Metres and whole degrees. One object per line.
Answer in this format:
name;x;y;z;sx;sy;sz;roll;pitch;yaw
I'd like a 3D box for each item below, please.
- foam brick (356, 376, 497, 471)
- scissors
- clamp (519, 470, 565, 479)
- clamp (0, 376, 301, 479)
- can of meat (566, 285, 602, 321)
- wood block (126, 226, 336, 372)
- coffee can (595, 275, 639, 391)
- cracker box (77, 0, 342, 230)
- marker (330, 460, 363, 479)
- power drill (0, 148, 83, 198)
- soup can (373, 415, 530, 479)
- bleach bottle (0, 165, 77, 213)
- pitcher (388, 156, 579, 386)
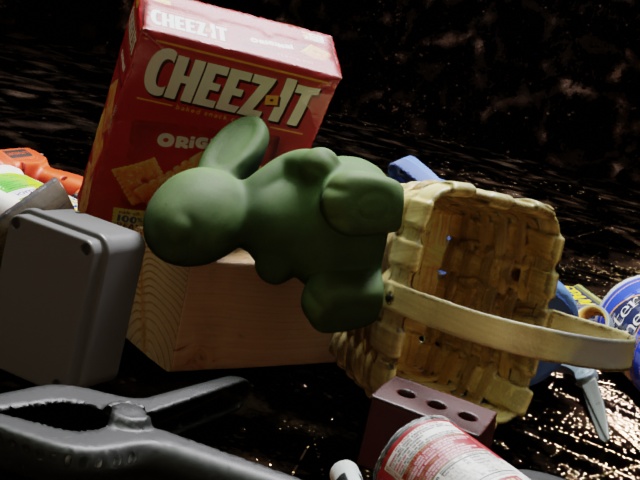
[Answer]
foam brick;0.072;0.132;0.711;0.078;0.051;0.052;18;14;19
scissors;0.222;0.124;0.958;0.096;0.016;0.201;-21;22;29
clamp;0.170;0.176;0.648;0.171;0.039;0.120;7;5;-1
clamp;-0.113;0.114;0.639;0.209;0.036;0.165;9;13;-16
can of meat;0.240;0.079;1.105;0.084;0.057;0.102;8;13;-12
wood block;-0.049;0.046;0.875;0.205;0.091;0.090;2;17;-39
coffee can;0.327;0.099;0.993;0.102;0.103;0.140;11;13;-7
cracker box;-0.097;-0.082;0.878;0.164;0.214;0.072;10;40;-21
marker;0.026;0.162;0.612;0.020;0.020;0.121;10;13;-13
power drill;-0.267;-0.044;1.132;0.188;0.057;0.184;19;10;13
soup can;0.086;0.152;0.604;0.068;0.068;0.102;4;16;-35
bleach bottle;-0.217;0.001;0.974;0.251;0.068;0.102;20;15;20
pitcher;0.133;0.030;1.003;0.149;0.145;0.243;21;13;-27
